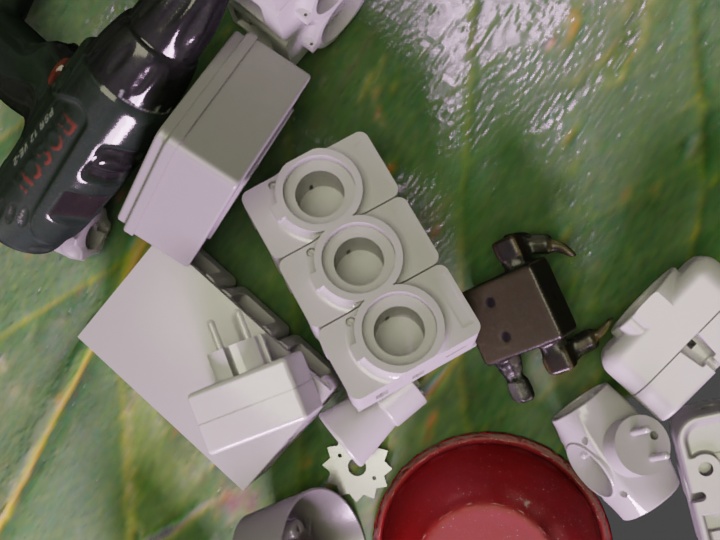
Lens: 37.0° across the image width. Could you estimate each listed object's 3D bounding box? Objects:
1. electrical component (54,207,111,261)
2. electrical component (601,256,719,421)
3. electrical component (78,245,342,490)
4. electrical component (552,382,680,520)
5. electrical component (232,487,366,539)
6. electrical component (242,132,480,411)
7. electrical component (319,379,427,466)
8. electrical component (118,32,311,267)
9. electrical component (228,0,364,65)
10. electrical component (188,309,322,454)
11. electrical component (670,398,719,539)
[{"bbox_3d":[-0.209,-0.035,0.749,0.062,0.043,0.043,22,95,17],"label":"electrical component"},{"bbox_3d":[0.198,0.039,0.672,0.059,0.054,0.095,43,98,6],"label":"electrical component"},{"bbox_3d":[-0.097,0.059,0.722,0.150,0.062,0.089,41,98,7],"label":"electrical component"},{"bbox_3d":[0.166,0.111,0.669,0.044,0.079,0.077,-34,85,-19],"label":"electrical component"},{"bbox_3d":[-0.039,0.196,0.700,0.064,0.099,0.099,-19,88,16],"label":"electrical component"},{"bbox_3d":[0.000,0.000,0.681,0.089,0.061,0.150,-29,77,-5],"label":"electrical component"},{"bbox_3d":[0.011,0.092,0.711,0.065,0.044,0.044,-39,85,-5],"label":"electrical component"},{"bbox_3d":[-0.091,-0.075,0.671,0.056,0.108,0.108,33,54,-7],"label":"electrical component"},{"bbox_3d":[-0.036,-0.192,0.652,0.062,0.150,0.089,39,85,6],"label":"electrical component"},{"bbox_3d":[-0.070,0.063,0.660,0.066,0.047,0.076,-22,88,10],"label":"electrical component"},{"bbox_3d":[0.229,0.129,0.667,0.054,0.059,0.095,-14,89,10],"label":"electrical component"}]
